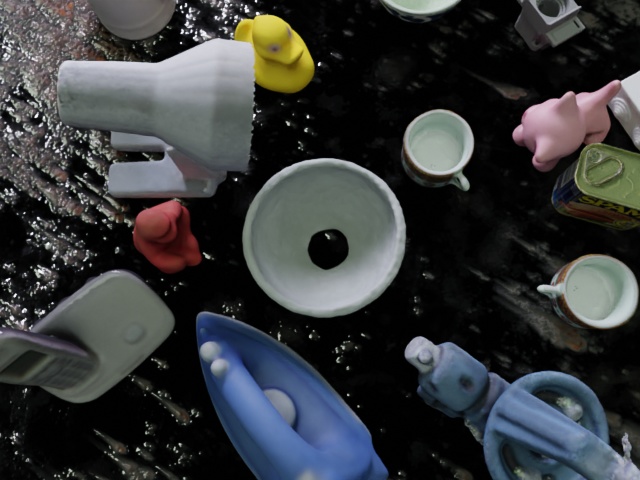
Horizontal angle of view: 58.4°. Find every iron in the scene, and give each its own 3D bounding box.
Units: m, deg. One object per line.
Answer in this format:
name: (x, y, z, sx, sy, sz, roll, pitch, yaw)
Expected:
iron: (-0.053, 0.163, 0.549, 0.119, 0.141, 0.258, -42, 79, -5)

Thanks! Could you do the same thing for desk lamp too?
desk lamp: (-0.149, -0.113, 0.573, 0.203, 0.213, 0.118, -2, 78, 3)

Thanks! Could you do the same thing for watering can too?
watering can: (-0.227, -0.317, 0.629, 0.173, 0.194, 0.101, -9, 78, 1)

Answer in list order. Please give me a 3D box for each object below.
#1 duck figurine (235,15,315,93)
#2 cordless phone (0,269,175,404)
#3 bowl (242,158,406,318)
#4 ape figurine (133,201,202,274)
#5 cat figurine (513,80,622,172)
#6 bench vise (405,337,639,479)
duck figurine: (-0.056, -0.225, 0.656, 0.104, 0.086, 0.077, 39, 83, 10)
cordless phone: (-0.234, 0.089, 0.551, 0.147, 0.185, 0.094, -44, 79, -6)
bowl: (0.006, 0.002, 0.613, 0.167, 0.075, 0.167, -1, 78, 3)
ape figurine: (-0.169, -0.008, 0.615, 0.076, 0.092, 0.078, 17, 80, 7)
cat figurine: (0.260, -0.125, 0.603, 0.128, 0.118, 0.067, -32, 78, -4)
bench vise: (0.166, 0.165, 0.497, 0.207, 0.220, 0.121, 16, 80, 6)
